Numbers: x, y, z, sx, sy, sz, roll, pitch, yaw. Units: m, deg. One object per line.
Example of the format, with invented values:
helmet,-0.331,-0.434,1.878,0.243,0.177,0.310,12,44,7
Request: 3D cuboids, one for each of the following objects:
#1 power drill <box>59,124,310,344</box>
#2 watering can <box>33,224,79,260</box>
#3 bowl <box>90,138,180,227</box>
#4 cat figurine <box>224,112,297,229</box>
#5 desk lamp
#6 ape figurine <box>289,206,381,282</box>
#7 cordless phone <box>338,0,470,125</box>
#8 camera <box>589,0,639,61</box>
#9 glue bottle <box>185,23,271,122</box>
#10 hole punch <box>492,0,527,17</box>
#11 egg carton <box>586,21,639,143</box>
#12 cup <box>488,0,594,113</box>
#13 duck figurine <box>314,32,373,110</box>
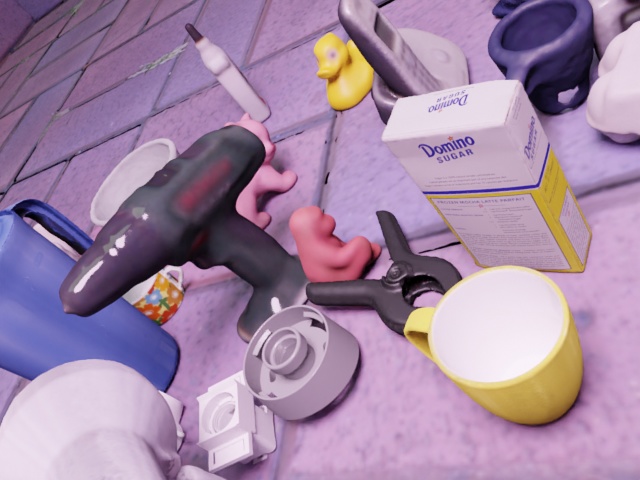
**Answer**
power drill,-0.101,0.015,0.548,0.075,0.209,0.230,5,59,43
watering can,-0.364,0.049,0.753,0.101,0.195,0.172,-43,39,0
bowl,-0.261,-0.071,0.871,0.167,0.075,0.167,-23,43,23
cat figurine,-0.094,-0.094,0.715,0.067,0.118,0.128,9,61,44
desk lamp,-0.098,0.183,0.388,0.202,0.214,0.118,15,65,46
ape figurine,0.005,0.002,0.564,0.076,0.092,0.077,-44,39,-1
cordless phone,0.086,-0.208,0.613,0.094,0.186,0.147,-17,45,28
camera,0.312,-0.255,0.532,0.143,0.101,0.137,-20,44,26
glue bottle,-0.141,-0.252,0.856,0.037,0.174,0.078,-39,39,5
hole punch,0.247,-0.314,0.649,0.108,0.091,0.100,-43,39,-1
egg carton,0.295,-0.127,0.454,0.149,0.070,0.107,6,59,43
cup,0.210,-0.155,0.532,0.091,0.095,0.118,7,60,44
duck figurine,0.028,-0.240,0.772,0.077,0.086,0.104,-3,53,39
